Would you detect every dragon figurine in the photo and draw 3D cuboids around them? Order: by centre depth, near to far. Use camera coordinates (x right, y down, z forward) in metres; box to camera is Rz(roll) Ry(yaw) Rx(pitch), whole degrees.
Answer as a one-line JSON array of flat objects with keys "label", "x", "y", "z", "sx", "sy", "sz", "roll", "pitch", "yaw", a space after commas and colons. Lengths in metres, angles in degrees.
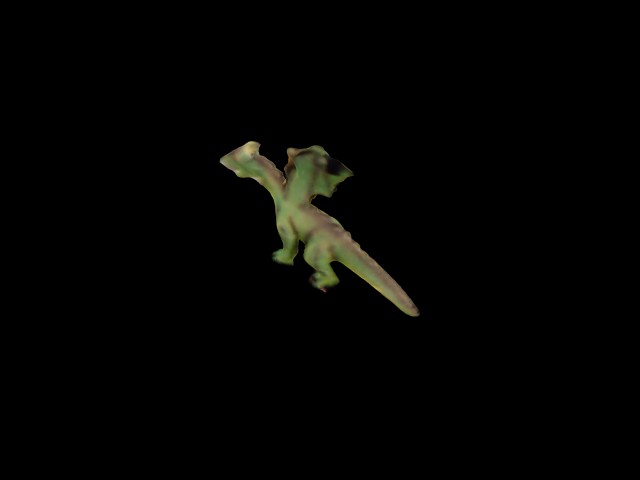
[{"label": "dragon figurine", "x": 0.003, "y": -0.043, "z": 0.850, "sx": 0.413, "sy": 0.237, "sz": 0.124, "roll": 28, "pitch": 55, "yaw": 22}]
